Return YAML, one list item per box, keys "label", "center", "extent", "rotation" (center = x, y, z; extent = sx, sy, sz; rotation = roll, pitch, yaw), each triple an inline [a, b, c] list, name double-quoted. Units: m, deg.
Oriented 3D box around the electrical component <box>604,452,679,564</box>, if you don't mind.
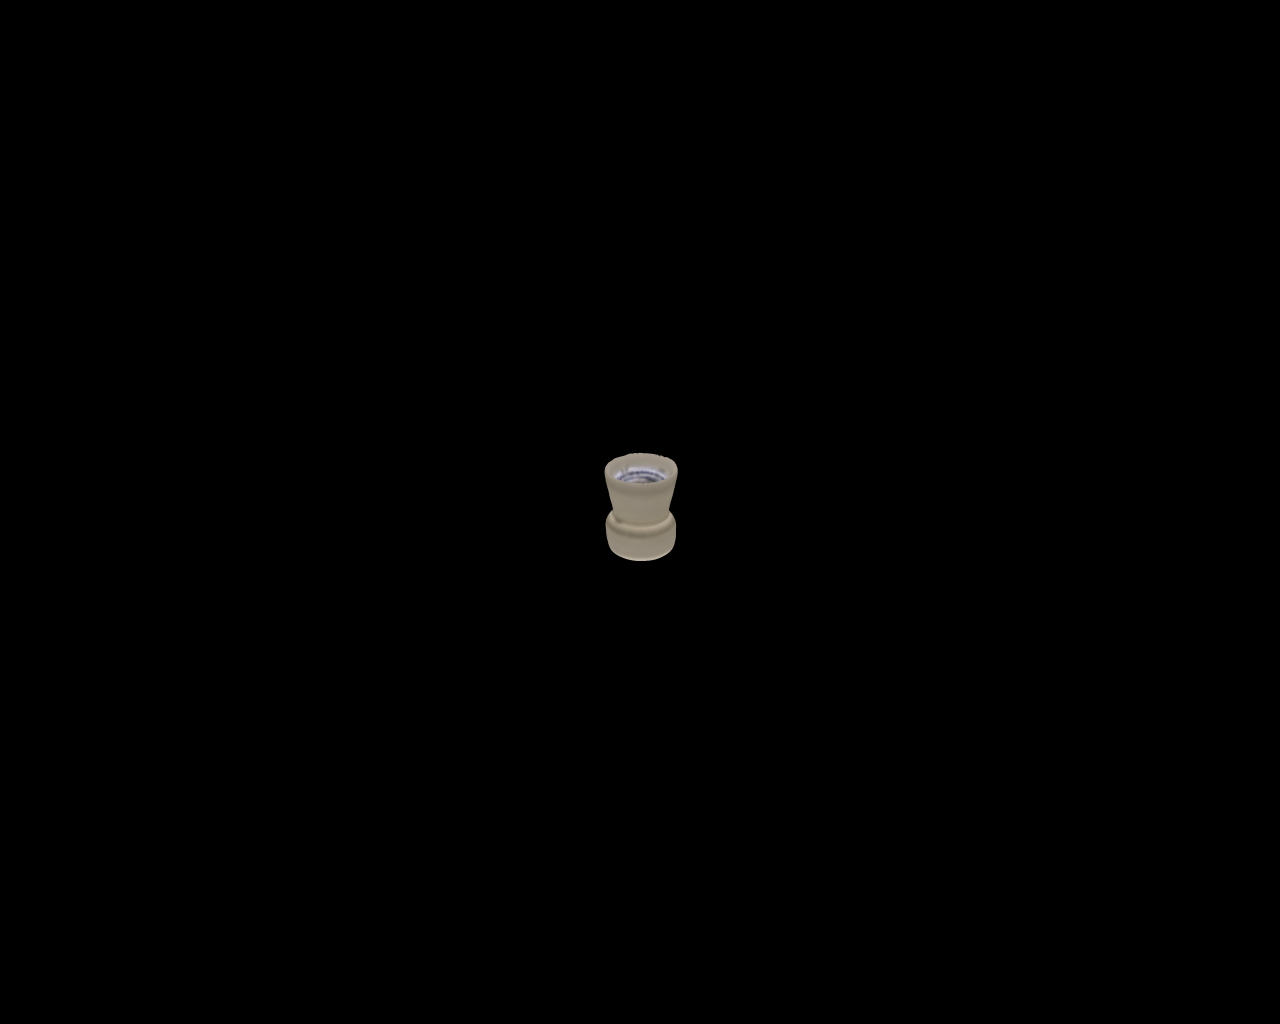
- label: "electrical component"
  center: [0.001, -0.003, 0.650]
  extent: [0.045, 0.055, 0.045]
  rotation: [0, 28, 0]
